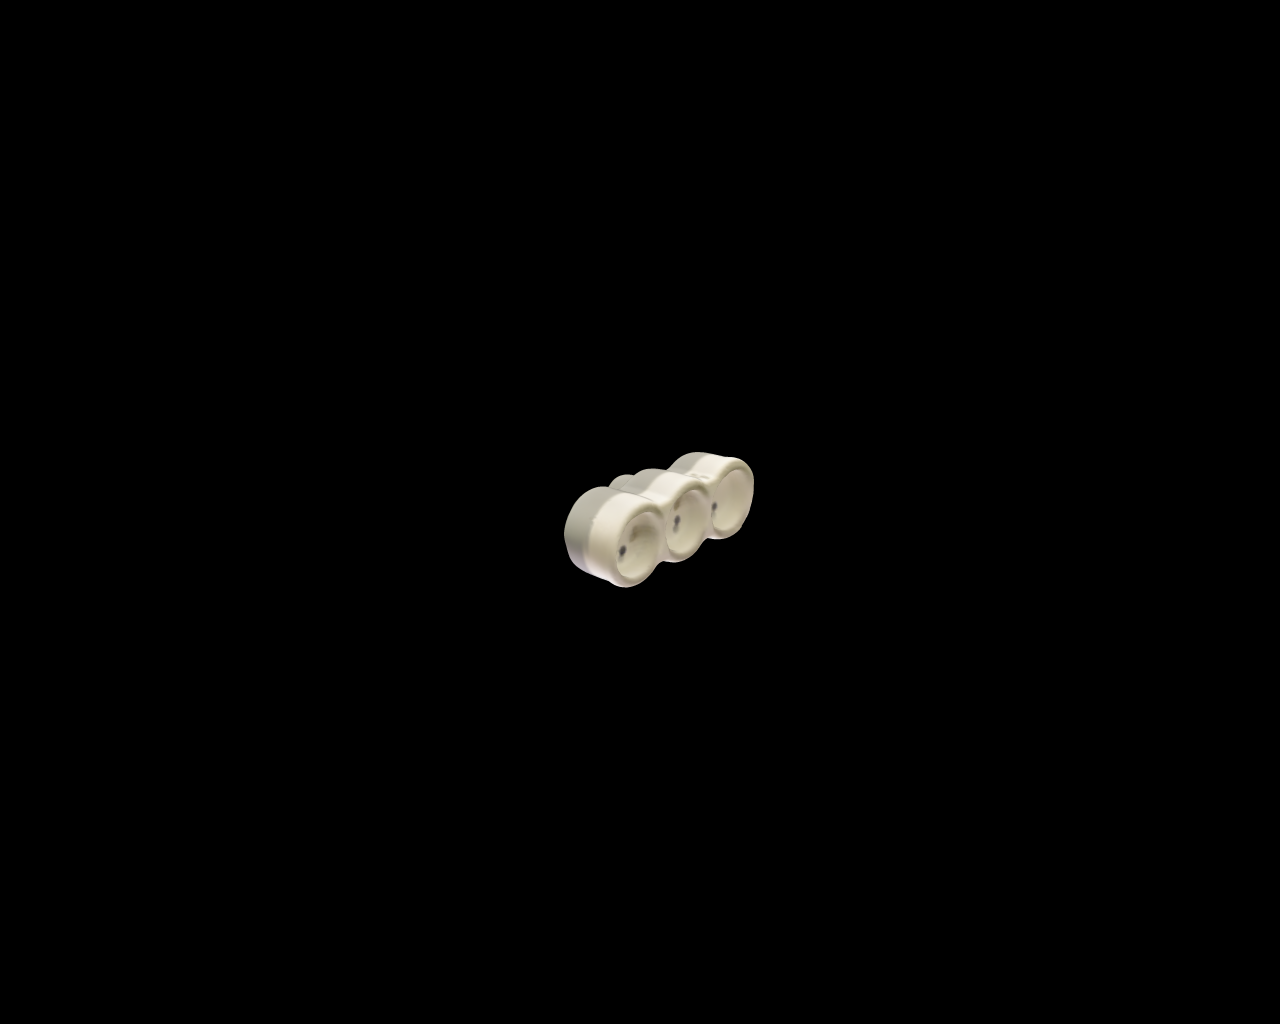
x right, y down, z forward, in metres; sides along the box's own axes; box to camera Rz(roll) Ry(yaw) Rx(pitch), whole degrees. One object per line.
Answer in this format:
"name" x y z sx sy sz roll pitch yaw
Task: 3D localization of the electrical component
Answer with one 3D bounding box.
"electrical component" 0.001 -0.003 0.650 0.074 0.052 0.138 17 28 37
